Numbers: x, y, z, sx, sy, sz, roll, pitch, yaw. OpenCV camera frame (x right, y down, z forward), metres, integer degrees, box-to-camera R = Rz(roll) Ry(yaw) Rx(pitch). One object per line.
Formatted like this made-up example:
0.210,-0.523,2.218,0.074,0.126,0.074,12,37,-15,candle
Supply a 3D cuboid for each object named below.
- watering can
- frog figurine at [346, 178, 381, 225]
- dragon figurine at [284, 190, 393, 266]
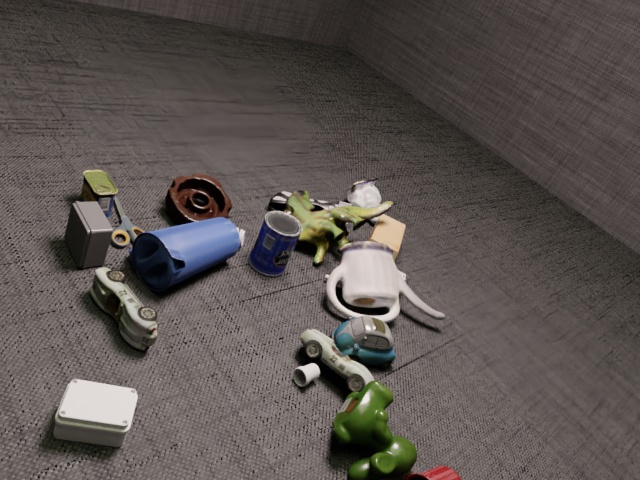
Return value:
0.173,0.117,1.384,0.347,0.102,0.229,7,63,-22,watering can
0.166,-0.125,1.798,0.138,0.121,0.160,-10,81,-55,frog figurine
0.005,-0.076,1.512,0.245,0.119,0.416,41,52,23,dragon figurine
